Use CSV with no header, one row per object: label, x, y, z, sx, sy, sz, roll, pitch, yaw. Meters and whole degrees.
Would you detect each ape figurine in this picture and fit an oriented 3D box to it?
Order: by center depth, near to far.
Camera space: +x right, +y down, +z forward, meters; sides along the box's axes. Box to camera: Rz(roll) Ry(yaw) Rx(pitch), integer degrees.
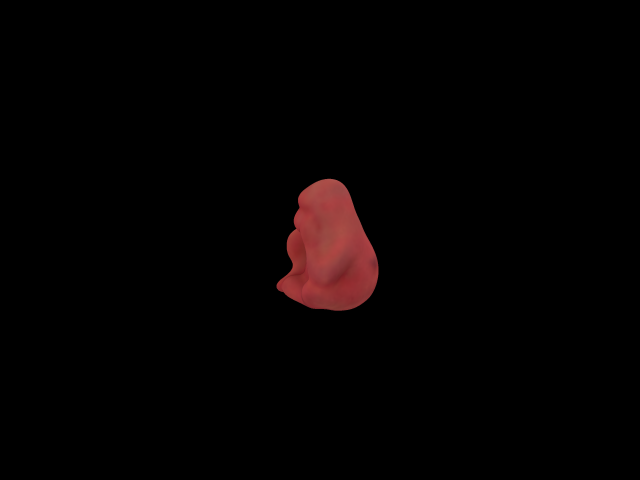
ape figurine,0.004,0.001,0.400,0.076,0.092,0.078,2,24,5
